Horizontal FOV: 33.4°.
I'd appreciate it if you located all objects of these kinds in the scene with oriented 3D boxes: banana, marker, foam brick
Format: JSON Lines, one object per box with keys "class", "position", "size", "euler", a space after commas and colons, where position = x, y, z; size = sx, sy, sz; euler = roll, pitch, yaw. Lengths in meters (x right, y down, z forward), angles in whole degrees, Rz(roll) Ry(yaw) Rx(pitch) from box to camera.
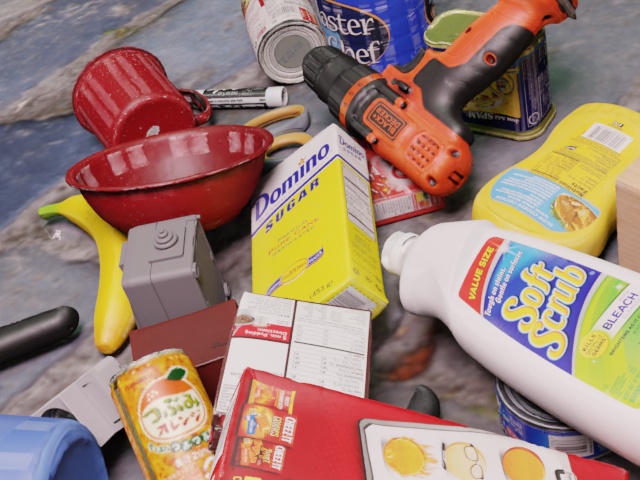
{"class": "banana", "position": [-0.169, 0.014, 0.849], "size": [0.069, 0.037, 0.198], "euler": [-40, 41, 2]}
{"class": "marker", "position": [-0.089, -0.132, 0.993], "size": [0.121, 0.020, 0.020], "euler": [1, 44, 20]}
{"class": "foam brick", "position": [-0.084, 0.085, 0.728], "size": [0.078, 0.051, 0.053], "euler": [-17, 42, -1]}

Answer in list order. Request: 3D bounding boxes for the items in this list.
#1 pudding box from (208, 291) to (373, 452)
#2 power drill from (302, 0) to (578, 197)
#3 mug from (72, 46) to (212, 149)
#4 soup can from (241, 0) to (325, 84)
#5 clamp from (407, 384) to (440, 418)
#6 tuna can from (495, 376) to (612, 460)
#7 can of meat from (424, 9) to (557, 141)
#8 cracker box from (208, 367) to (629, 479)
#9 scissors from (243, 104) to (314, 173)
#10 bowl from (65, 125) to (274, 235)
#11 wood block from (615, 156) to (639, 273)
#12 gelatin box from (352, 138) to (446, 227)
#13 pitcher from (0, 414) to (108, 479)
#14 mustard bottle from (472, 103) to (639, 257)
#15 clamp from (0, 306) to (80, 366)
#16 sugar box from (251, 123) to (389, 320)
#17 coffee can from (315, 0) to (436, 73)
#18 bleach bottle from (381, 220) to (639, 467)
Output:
{"class": "pudding box", "position": [-0.015, 0.084, 0.651], "size": [0.090, 0.039, 0.113], "euler": [9, 39, -1]}
{"class": "power drill", "position": [0.089, -0.148, 0.816], "size": [0.188, 0.057, 0.185], "euler": [-52, 56, 10]}
{"class": "mug", "position": [-0.151, -0.113, 0.948], "size": [0.117, 0.093, 0.082], "euler": [-8, 39, -32]}
{"class": "soup can", "position": [-0.035, -0.203, 1.017], "size": [0.068, 0.068, 0.102], "euler": [-17, 41, -1]}
{"class": "clamp", "position": [0.034, 0.154, 0.624], "size": [0.120, 0.039, 0.171], "euler": [-23, 43, -2]}
{"class": "tuna can", "position": [0.151, 0.093, 0.655], "size": [0.086, 0.034, 0.086], "euler": [-9, 41, 8]}
{"class": "can of meat", "position": [0.138, -0.137, 0.874], "size": [0.102, 0.084, 0.057], "euler": [15, 50, 31]}
{"class": "cracker box", "position": [0.043, 0.170, 0.520], "size": [0.213, 0.072, 0.164], "euler": [16, 45, -5]}
{"class": "scissors", "position": [-0.087, -0.060, 0.913], "size": [0.201, 0.016, 0.096], "euler": [-31, 39, -17]}
{"class": "bowl", "position": [-0.111, -0.041, 0.823], "size": [0.162, 0.055, 0.162], "euler": [-9, 19, 3]}
{"class": "wood block", "position": [0.295, 0.008, 0.658], "size": [0.090, 0.091, 0.206], "euler": [-38, 45, -23]}
{"class": "gelatin box", "position": [0.054, -0.053, 0.850], "size": [0.073, 0.030, 0.089], "euler": [-15, 41, 2]}
{"class": "pitcher", "position": [-0.259, 0.172, 0.644], "size": [0.243, 0.149, 0.145], "euler": [-1, 28, 12]}
{"class": "mustard bottle", "position": [0.166, -0.022, 0.758], "size": [0.191, 0.058, 0.096], "euler": [-38, 50, -23]}
{"class": "clamp", "position": [-0.290, 0.097, 0.792], "size": [0.165, 0.036, 0.209], "euler": [14, 51, 29]}
{"class": "sugar box", "position": [-0.005, 0.001, 0.773], "size": [0.093, 0.048, 0.176], "euler": [-36, 37, 24]}
{"class": "coffee can", "position": [0.049, -0.198, 0.928], "size": [0.103, 0.140, 0.103], "euler": [-9, 41, 8]}
{"class": "bleach bottle", "position": [0.128, 0.051, 0.632], "size": [0.251, 0.068, 0.102], "euler": [24, 69, 45]}
